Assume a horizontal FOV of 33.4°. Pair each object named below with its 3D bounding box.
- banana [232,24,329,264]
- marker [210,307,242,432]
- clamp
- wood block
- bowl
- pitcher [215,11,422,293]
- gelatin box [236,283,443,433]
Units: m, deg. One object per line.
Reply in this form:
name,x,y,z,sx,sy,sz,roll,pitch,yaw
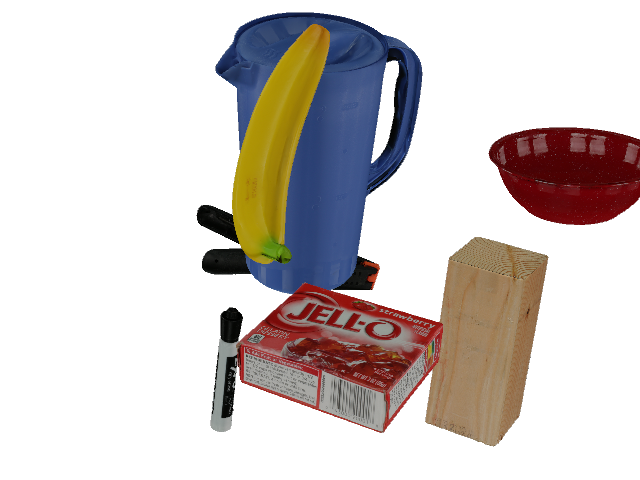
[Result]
banana,-0.028,-0.059,0.734,0.070,0.197,0.037,-19,-39,38
marker,-0.082,0.112,0.924,0.020,0.121,0.020,6,27,-3
clamp,-0.038,0.020,1.150,0.210,0.036,0.164,16,18,-7
wood block,0.188,0.113,1.211,0.090,0.206,0.090,16,24,25
bowl,0.240,-0.058,1.013,0.162,0.055,0.162,-1,25,0
pitcher,-0.003,-0.077,0.975,0.149,0.243,0.144,15,36,18
gelatin box,0.011,0.060,0.574,0.089,0.030,0.073,16,31,24
